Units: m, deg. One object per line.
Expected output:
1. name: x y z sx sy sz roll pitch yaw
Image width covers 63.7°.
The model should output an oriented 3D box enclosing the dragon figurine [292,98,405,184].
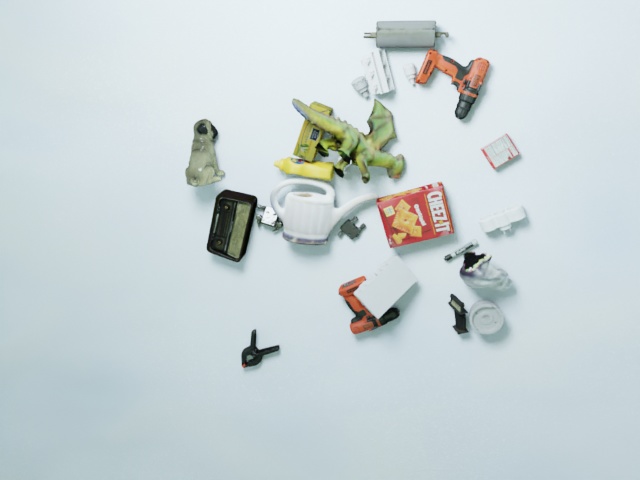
1. dragon figurine: 0.118 -0.325 1.556 0.246 0.122 0.405 -47 111 -19

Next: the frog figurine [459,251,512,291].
1. frog figurine: 0.529 0.122 1.646 0.158 0.125 0.136 49 142 -17

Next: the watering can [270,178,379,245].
1. watering can: 0.005 -0.084 1.673 0.348 0.105 0.221 8 110 3
